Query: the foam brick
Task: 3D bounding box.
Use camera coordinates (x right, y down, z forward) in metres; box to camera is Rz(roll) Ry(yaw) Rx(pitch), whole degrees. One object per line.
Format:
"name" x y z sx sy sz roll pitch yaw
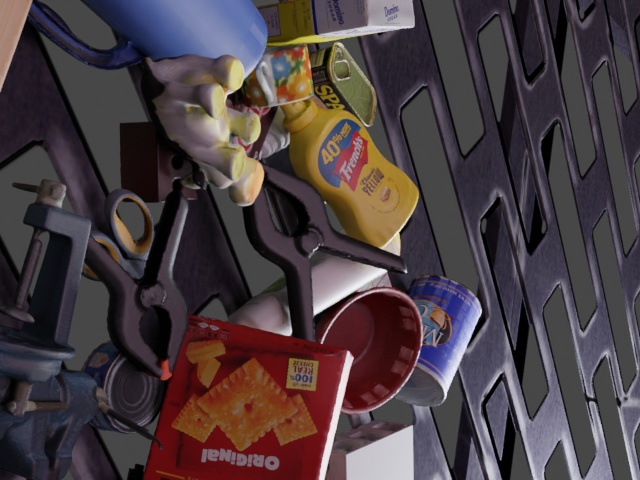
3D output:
"foam brick" -0.153 -0.074 1.011 0.052 0.051 0.078 -9 100 -53

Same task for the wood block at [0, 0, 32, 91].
"wood block" -0.284 -0.165 0.792 0.090 0.090 0.206 33 66 -50

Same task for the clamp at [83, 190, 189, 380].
"clamp" -0.153 0.040 0.968 0.120 0.039 0.171 -26 114 -27

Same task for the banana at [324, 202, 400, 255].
"banana" 0.054 -0.035 1.319 0.197 0.037 0.069 36 80 -48

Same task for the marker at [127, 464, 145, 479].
"marker" -0.187 0.273 1.014 0.020 0.020 0.121 33 66 -50

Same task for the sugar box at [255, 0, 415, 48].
"sugar box" -0.001 -0.228 1.106 0.093 0.177 0.048 -16 104 -53

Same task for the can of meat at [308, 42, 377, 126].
"can of meat" 0.002 -0.165 1.187 0.102 0.084 0.057 48 43 -44

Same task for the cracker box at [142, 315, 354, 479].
"cracker box" -0.072 0.191 1.013 0.072 0.164 0.213 61 42 -75

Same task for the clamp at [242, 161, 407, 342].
"clamp" -0.007 0.001 1.103 0.164 0.036 0.210 -35 101 -29

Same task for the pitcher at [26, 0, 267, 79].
"pitcher" -0.156 -0.227 0.947 0.242 0.149 0.145 46 32 -49

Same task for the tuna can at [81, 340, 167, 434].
"tuna can" -0.183 0.138 0.998 0.085 0.034 0.086 -5 96 -54

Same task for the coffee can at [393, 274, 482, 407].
"coffee can" 0.139 0.130 1.386 0.140 0.103 0.102 -61 136 -32

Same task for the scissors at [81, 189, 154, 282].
"scissors" -0.176 0.043 1.014 0.096 0.016 0.202 -36 134 -28

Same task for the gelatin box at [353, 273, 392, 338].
"gelatin box" 0.060 0.071 1.335 0.073 0.030 0.089 -50 132 -41

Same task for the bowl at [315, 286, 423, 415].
"bowl" 0.044 0.123 1.270 0.161 0.055 0.162 -14 115 -32

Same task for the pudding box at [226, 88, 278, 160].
"pudding box" -0.092 -0.128 1.104 0.090 0.039 0.113 47 55 -45

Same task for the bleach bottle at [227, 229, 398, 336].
"bleach bottle" -0.023 0.062 1.177 0.250 0.103 0.068 -33 94 -41

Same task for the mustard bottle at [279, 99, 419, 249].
"mustard bottle" 0.022 -0.084 1.153 0.191 0.058 0.096 47 63 -22
